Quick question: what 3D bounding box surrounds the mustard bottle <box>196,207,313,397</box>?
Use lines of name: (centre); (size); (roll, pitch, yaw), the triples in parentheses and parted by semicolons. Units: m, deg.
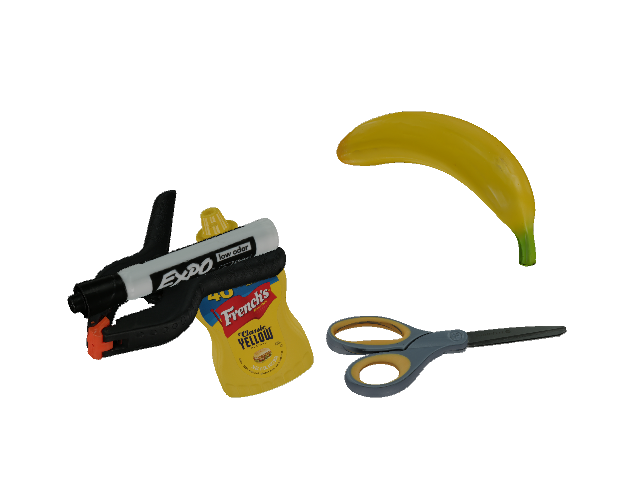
mustard bottle: (-0.076, 0.054, 1.019); (0.096, 0.191, 0.058); (-20, 27, -4)

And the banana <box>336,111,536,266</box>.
banana: (0.081, -0.054, 0.739); (0.037, 0.070, 0.198); (12, 17, -44)

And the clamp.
clamp: (-0.121, 0.023, 0.803); (0.120, 0.039, 0.171); (30, 43, 28)

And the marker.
marker: (-0.077, 0.014, 0.570); (0.120, 0.020, 0.020); (-20, 10, -29)

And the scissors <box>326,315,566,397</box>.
scissors: (0.103, 0.096, 0.877); (0.202, 0.016, 0.096); (4, 38, 5)
